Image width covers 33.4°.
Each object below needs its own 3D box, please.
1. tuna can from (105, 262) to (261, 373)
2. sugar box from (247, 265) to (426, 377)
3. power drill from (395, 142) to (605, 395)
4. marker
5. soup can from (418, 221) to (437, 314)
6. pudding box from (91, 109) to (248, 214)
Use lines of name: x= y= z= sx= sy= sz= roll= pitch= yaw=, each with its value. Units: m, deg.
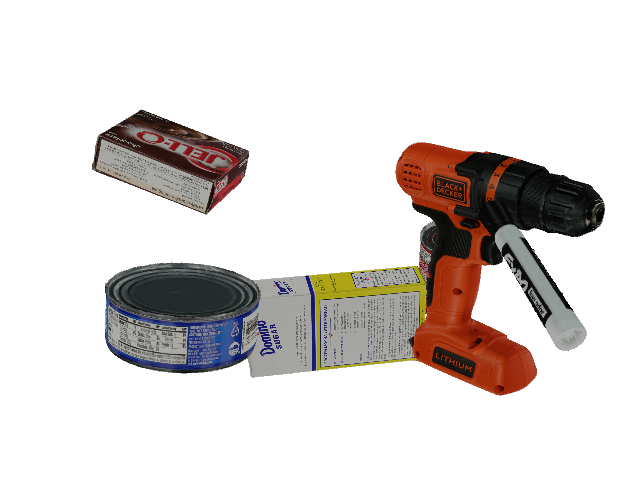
tuna can: x=-0.077 y=0.042 z=0.594 sx=0.086 sy=0.034 sz=0.086 roll=4 pitch=17 yaw=-2
sugar box: x=0.014 y=0.080 z=1.059 sx=0.176 sy=0.093 sz=0.048 roll=-3 pitch=27 yaw=-6
power drill: x=0.137 y=0.023 z=0.844 sx=0.057 sy=0.188 sz=0.185 roll=-17 pitch=26 yaw=-39
marker: x=0.123 y=0.016 z=0.635 sx=0.020 sy=0.020 sz=0.121 roll=0 pitch=40 yaw=-20
soup can: x=0.150 y=0.036 z=1.273 sx=0.068 sy=0.102 sz=0.068 roll=0 pitch=38 yaw=0
pudding box: x=-0.130 y=-0.071 z=0.938 sx=0.113 sy=0.039 sz=0.090 roll=20 pitch=24 yaw=8
